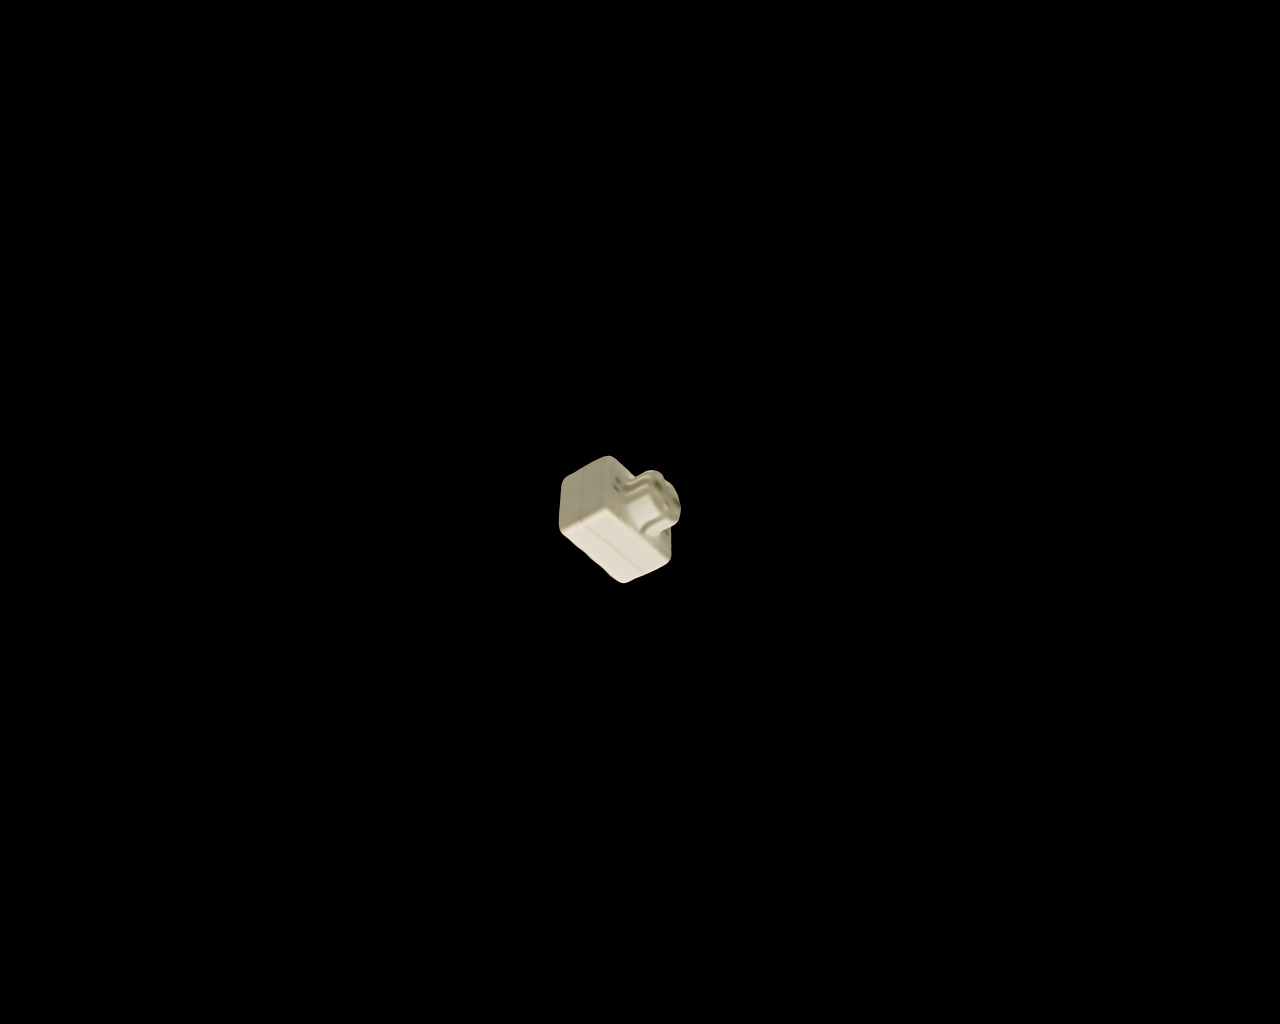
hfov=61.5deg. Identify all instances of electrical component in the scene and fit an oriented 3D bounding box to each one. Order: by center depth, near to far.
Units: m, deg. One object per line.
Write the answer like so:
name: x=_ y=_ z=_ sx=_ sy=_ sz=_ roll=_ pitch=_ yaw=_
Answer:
electrical component: x=0.001 y=-0.003 z=0.650 sx=0.076 sy=0.047 sz=0.065 roll=-27 pitch=-49 yaw=26
